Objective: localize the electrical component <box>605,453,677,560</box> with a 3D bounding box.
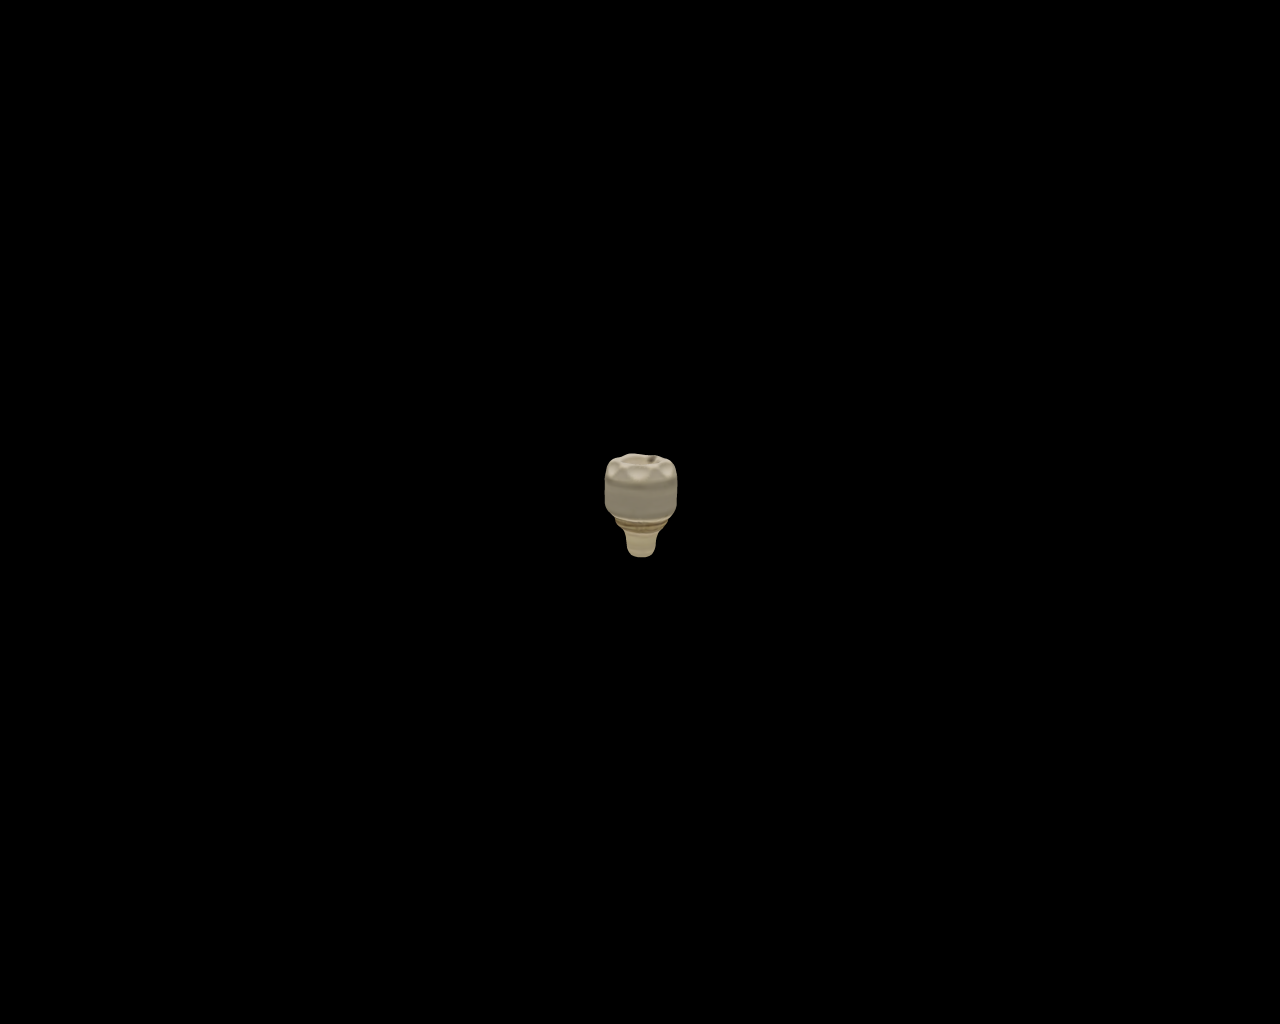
[{"bbox_3d":[0.001,-0.003,0.650,0.043,0.062,0.043,0,15,0],"label":"electrical component"}]
